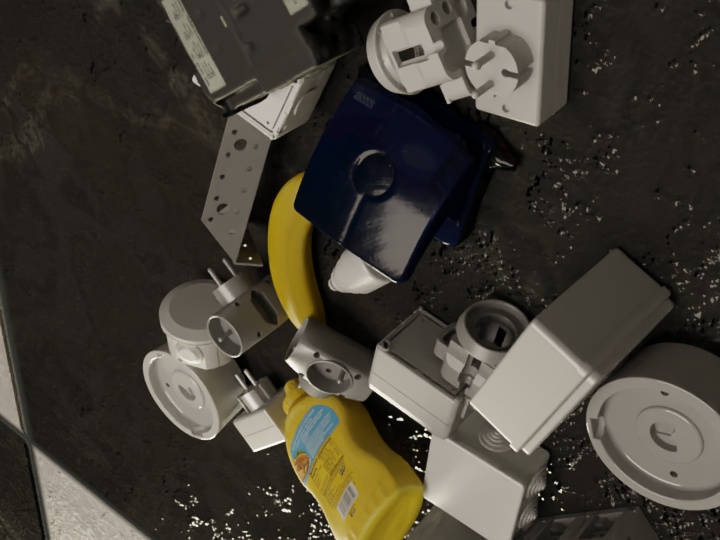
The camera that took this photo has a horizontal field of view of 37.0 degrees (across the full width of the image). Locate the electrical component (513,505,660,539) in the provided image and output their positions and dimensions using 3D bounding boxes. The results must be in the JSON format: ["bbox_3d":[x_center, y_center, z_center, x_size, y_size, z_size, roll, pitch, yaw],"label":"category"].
[{"bbox_3d":[0.178,0.253,0.877,0.150,0.062,0.089,-25,101,51],"label":"electrical component"}]

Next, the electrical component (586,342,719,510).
[{"bbox_3d":[0.214,0.099,0.719,0.108,0.060,0.108,24,135,27],"label":"electrical component"}]

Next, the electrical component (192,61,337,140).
[{"bbox_3d":[-0.074,-0.154,0.803,0.096,0.061,0.061,37,126,10],"label":"electrical component"}]

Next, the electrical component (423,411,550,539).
[{"bbox_3d":[0.105,0.169,0.894,0.100,0.048,0.099,30,137,26],"label":"electrical component"}]

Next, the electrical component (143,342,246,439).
[{"bbox_3d":[-0.164,0.113,1.107,0.108,0.060,0.108,26,135,29],"label":"electrical component"}]

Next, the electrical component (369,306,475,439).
[{"bbox_3d":[0.063,0.088,0.861,0.096,0.062,0.061,34,139,21],"label":"electrical component"}]

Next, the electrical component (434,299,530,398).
[{"bbox_3d":[0.097,0.059,0.809,0.078,0.058,0.057,35,142,20],"label":"electrical component"}]

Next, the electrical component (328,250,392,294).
[{"bbox_3d":[0.000,0.000,0.872,0.040,0.040,0.078,55,141,-5],"label":"electrical component"}]

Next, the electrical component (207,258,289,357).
[{"bbox_3d":[-0.106,0.026,0.968,0.079,0.077,0.043,54,141,-2],"label":"electrical component"}]

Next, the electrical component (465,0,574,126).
[{"bbox_3d":[0.090,-0.128,0.653,0.047,0.076,0.083,22,133,32],"label":"electrical component"}]

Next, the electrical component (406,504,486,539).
[{"bbox_3d":[0.059,0.270,0.971,0.056,0.109,0.108,38,140,12],"label":"electrical component"}]

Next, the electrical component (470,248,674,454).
[{"bbox_3d":[0.141,0.055,0.720,0.056,0.109,0.108,44,141,14],"label":"electrical component"}]

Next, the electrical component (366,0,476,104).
[{"bbox_3d":[0.042,-0.147,0.702,0.057,0.058,0.078,-8,113,45],"label":"electrical component"}]

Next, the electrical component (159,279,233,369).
[{"bbox_3d":[-0.150,0.052,1.031,0.080,0.080,0.051,30,142,26],"label":"electrical component"}]

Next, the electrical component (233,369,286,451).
[{"bbox_3d":[-0.096,0.131,1.064,0.076,0.047,0.066,55,141,-6],"label":"electrical component"}]

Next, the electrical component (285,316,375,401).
[{"bbox_3d":[-0.029,0.087,0.942,0.077,0.044,0.079,29,135,-9],"label":"electrical component"}]
